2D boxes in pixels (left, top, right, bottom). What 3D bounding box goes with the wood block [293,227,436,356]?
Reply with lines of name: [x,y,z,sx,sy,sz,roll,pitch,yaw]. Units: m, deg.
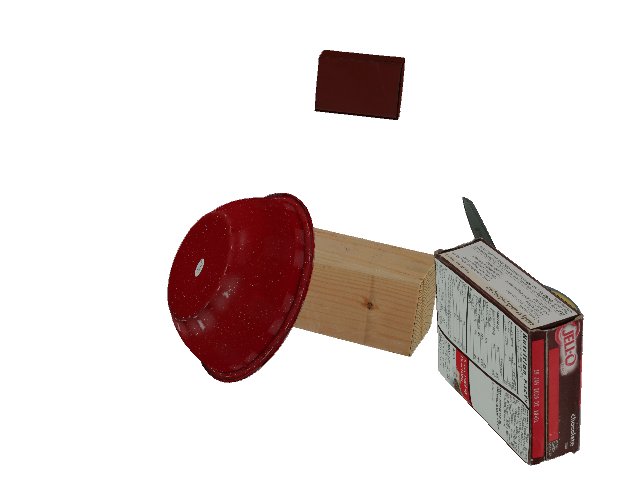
wood block: [0.018,0.049,1.181,0.206,0.091,0.090,13,23,17]

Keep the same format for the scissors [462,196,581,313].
scissors: [0.168,0.026,0.902,0.096,0.016,0.201,5,39,4]

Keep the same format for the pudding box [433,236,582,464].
pudding box: [0.107,0.061,0.621,0.039,0.090,0.114,-14,28,-19]

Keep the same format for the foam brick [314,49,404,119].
foam brick: [0.036,-0.142,0.974,0.078,0.051,0.053,7,17,6]

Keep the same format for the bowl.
bowl: [-0.075,0.029,0.848,0.055,0.162,0.162,23,-13,-32]
